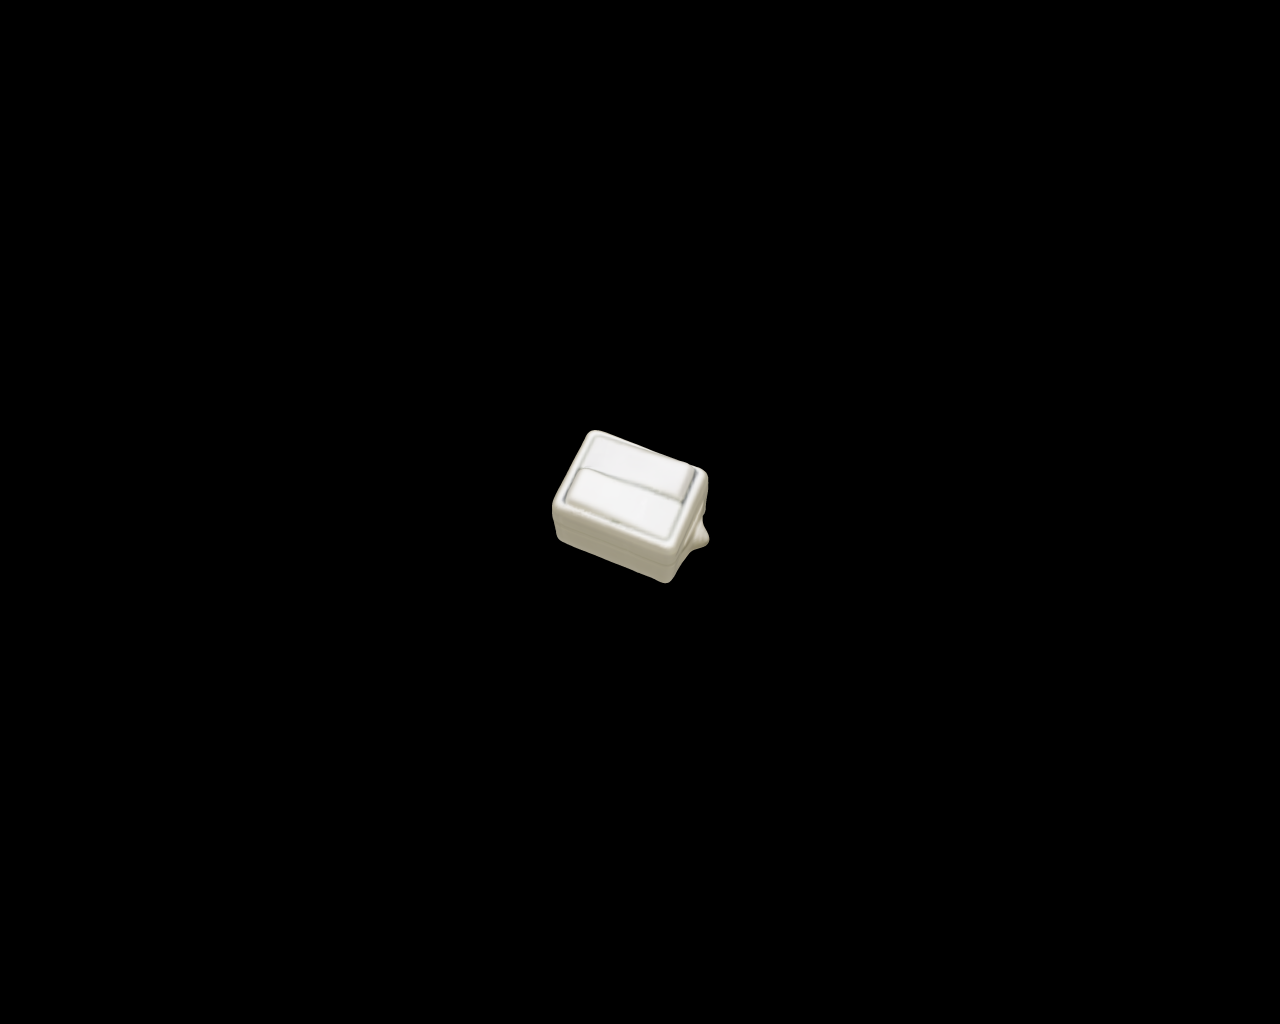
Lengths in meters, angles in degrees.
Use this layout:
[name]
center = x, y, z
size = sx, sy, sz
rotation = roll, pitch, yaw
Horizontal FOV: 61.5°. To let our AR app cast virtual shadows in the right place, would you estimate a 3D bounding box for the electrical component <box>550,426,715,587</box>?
[electrical component]
center = 0.001, -0.003, 0.650
size = 0.096, 0.062, 0.061
rotation = 22, -24, 10
